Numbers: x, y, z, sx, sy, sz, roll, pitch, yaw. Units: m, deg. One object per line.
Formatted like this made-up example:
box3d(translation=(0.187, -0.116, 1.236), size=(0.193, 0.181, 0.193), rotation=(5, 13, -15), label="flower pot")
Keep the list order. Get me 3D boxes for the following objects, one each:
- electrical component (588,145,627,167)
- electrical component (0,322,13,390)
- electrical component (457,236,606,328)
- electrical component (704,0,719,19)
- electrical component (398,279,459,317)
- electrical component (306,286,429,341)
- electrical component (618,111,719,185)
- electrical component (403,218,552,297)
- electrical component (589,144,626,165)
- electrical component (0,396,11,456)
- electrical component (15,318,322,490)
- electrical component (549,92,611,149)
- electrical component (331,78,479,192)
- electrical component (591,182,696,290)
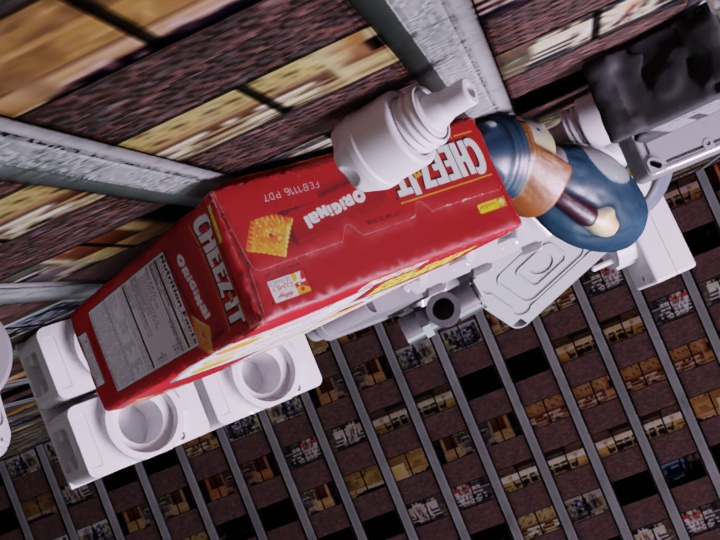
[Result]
box3d(translation=(0.173, -0.087, 0.805), size=(0.043, 0.043, 0.062), rotation=(-21, 177, -21), label="electrical component")
box3d(translation=(-0.229, 0.058, 0.471), size=(0.138, 0.052, 0.074), rotation=(-19, 175, -35), label="electrical component")
box3d(translation=(0.131, -0.021, 0.838), size=(0.078, 0.057, 0.113), rotation=(32, 111, -36), label="electrical component")
box3d(translation=(0.179, -0.105, 0.458), size=(0.048, 0.062, 0.048), rotation=(-22, 176, -2), label="electrical component")
box3d(translation=(0.060, -0.006, 0.924), size=(0.109, 0.056, 0.109), rotation=(-20, -159, -30), label="electrical component")
box3d(translation=(0.000, 0.000, 0.774), size=(0.057, 0.078, 0.113), rotation=(-29, 173, 34), label="electrical component")
box3d(translation=(0.212, -0.101, 0.687), size=(0.096, 0.061, 0.061), rotation=(-22, 176, 3), label="electrical component")
box3d(translation=(0.065, -0.032, 0.709), size=(0.121, 0.063, 0.078), rotation=(-25, -145, 39), label="electrical component")
box3d(translation=(0.185, -0.099, 0.749), size=(0.040, 0.040, 0.046), rotation=(-21, 170, -12), label="electrical component")
box3d(translation=(-0.225, 0.076, 0.557), size=(0.051, 0.080, 0.080), rotation=(-28, 175, 7), label="electrical component")
box3d(translation=(-0.129, 0.067, 0.759), size=(0.186, 0.105, 0.060), rotation=(-20, 175, -35), label="electrical component")
box3d(translation=(0.138, -0.089, 0.652), size=(0.061, 0.035, 0.035), rotation=(-22, 177, 27), label="electrical component")
box3d(translation=(0.020, -0.057, 0.432), size=(0.061, 0.035, 0.035), rotation=(-28, 174, 31), label="electrical component")
box3d(translation=(0.223, -0.023, 0.900), size=(0.076, 0.083, 0.047), rotation=(-23, 174, -10), label="electrical component")
